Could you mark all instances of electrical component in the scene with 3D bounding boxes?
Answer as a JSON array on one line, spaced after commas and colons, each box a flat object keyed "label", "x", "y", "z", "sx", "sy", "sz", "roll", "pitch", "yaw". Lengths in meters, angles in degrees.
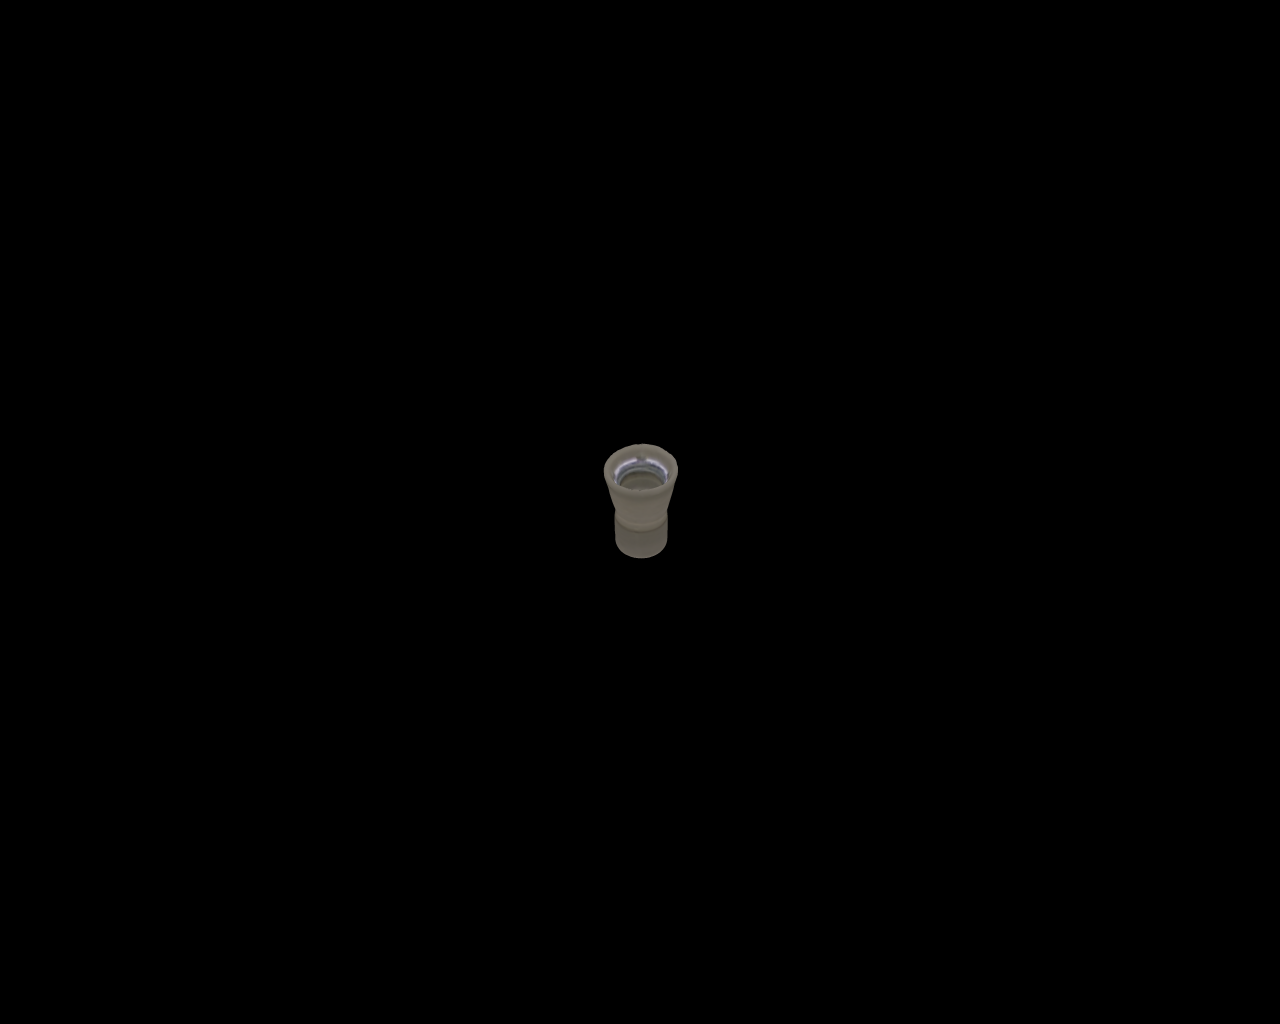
[{"label": "electrical component", "x": 0.001, "y": -0.003, "z": 0.650, "sx": 0.044, "sy": 0.065, "sz": 0.044, "roll": 0, "pitch": 42, "yaw": 0}]
